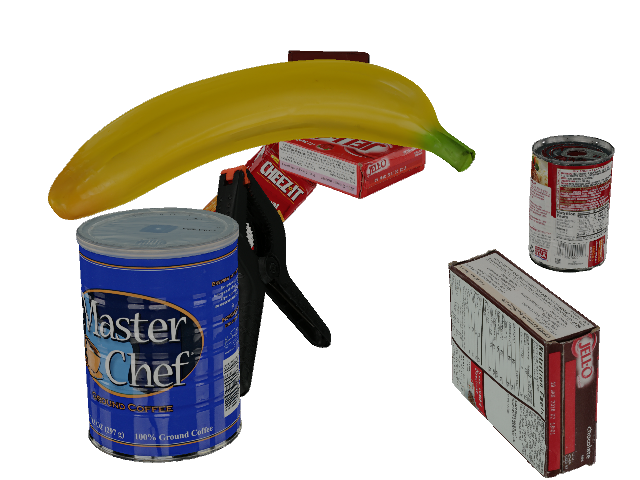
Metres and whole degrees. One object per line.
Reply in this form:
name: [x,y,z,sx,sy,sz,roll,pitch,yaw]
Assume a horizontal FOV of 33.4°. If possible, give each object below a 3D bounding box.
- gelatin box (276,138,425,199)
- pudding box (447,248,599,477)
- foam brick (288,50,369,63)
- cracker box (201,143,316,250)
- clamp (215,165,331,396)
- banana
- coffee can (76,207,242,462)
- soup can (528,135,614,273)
gelatin box: [0.023,-0.065,0.802,0.073,0.030,0.089,-24,33,-39]
pudding box: [0.116,0.068,0.620,0.039,0.090,0.114,-14,27,-19]
foam brick: [0.007,-0.159,1.048,0.078,0.051,0.053,1,12,-3]
cracker box: [-0.081,-0.042,1.216,0.072,0.214,0.164,39,26,-9]
clamp: [-0.053,0.032,1.030,0.036,0.210,0.164,-10,0,32]
banana: [-0.029,-0.053,0.497,0.197,0.037,0.070,-9,45,-12]
coffee can: [-0.103,0.058,0.695,0.103,0.140,0.103,0,15,0]
soup can: [0.215,-0.032,0.916,0.068,0.102,0.068,-3,24,1]
